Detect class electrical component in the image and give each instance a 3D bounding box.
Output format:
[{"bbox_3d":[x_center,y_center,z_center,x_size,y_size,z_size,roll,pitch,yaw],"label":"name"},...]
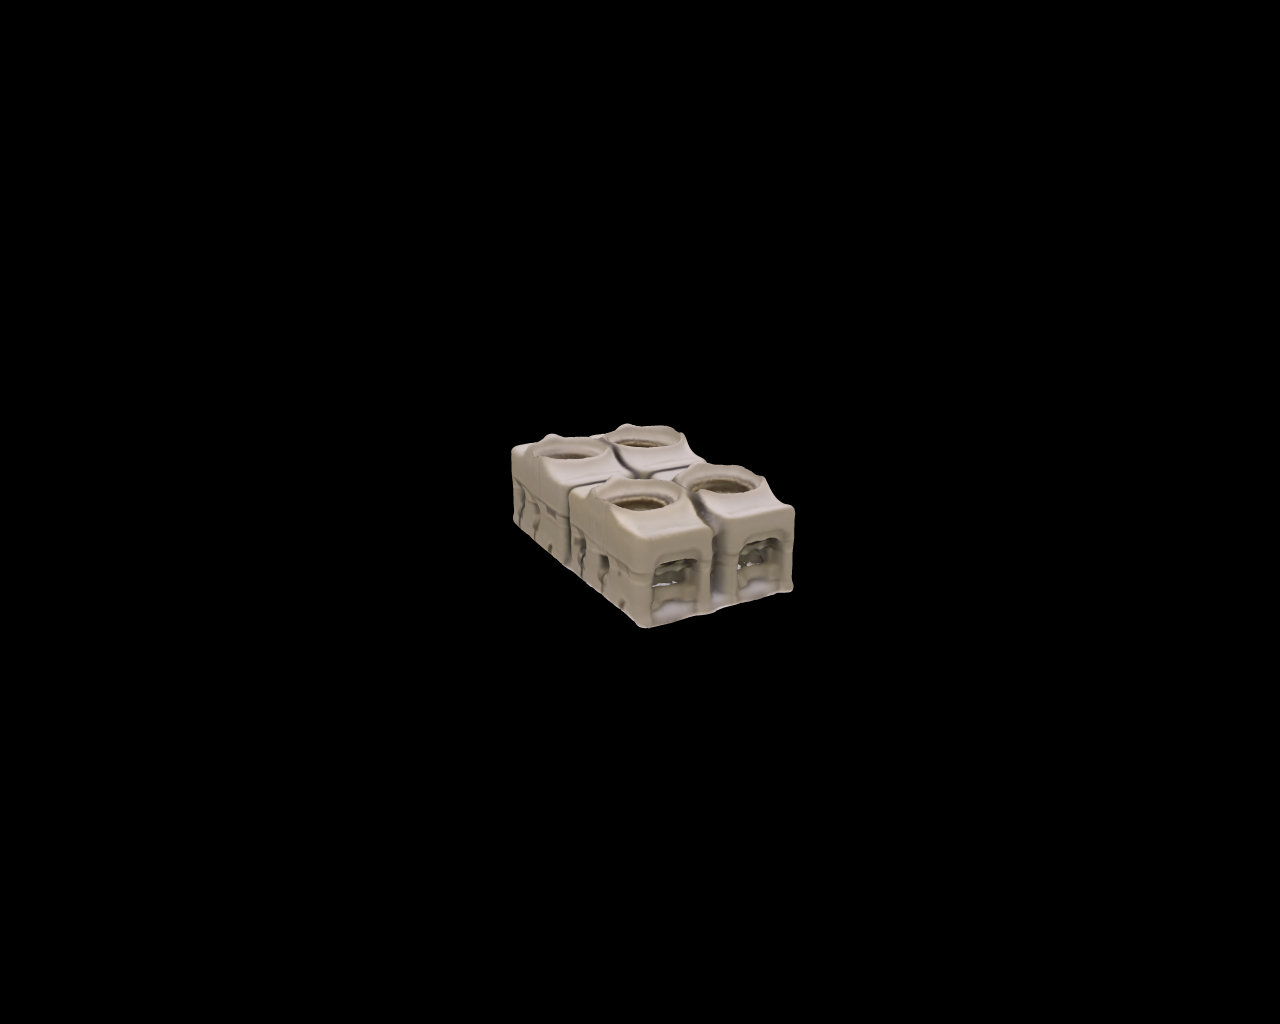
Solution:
[{"bbox_3d":[0.001,-0.003,0.650,0.105,0.060,0.186,-10,23,-26],"label":"electrical component"}]
